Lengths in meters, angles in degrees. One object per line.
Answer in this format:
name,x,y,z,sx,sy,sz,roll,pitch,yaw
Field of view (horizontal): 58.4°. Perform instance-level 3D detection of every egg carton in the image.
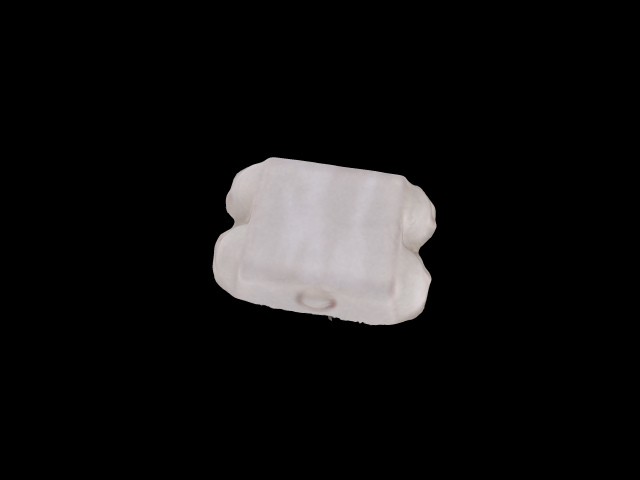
egg carton,0.004,0.001,0.400,0.150,0.069,0.107,8,66,3
